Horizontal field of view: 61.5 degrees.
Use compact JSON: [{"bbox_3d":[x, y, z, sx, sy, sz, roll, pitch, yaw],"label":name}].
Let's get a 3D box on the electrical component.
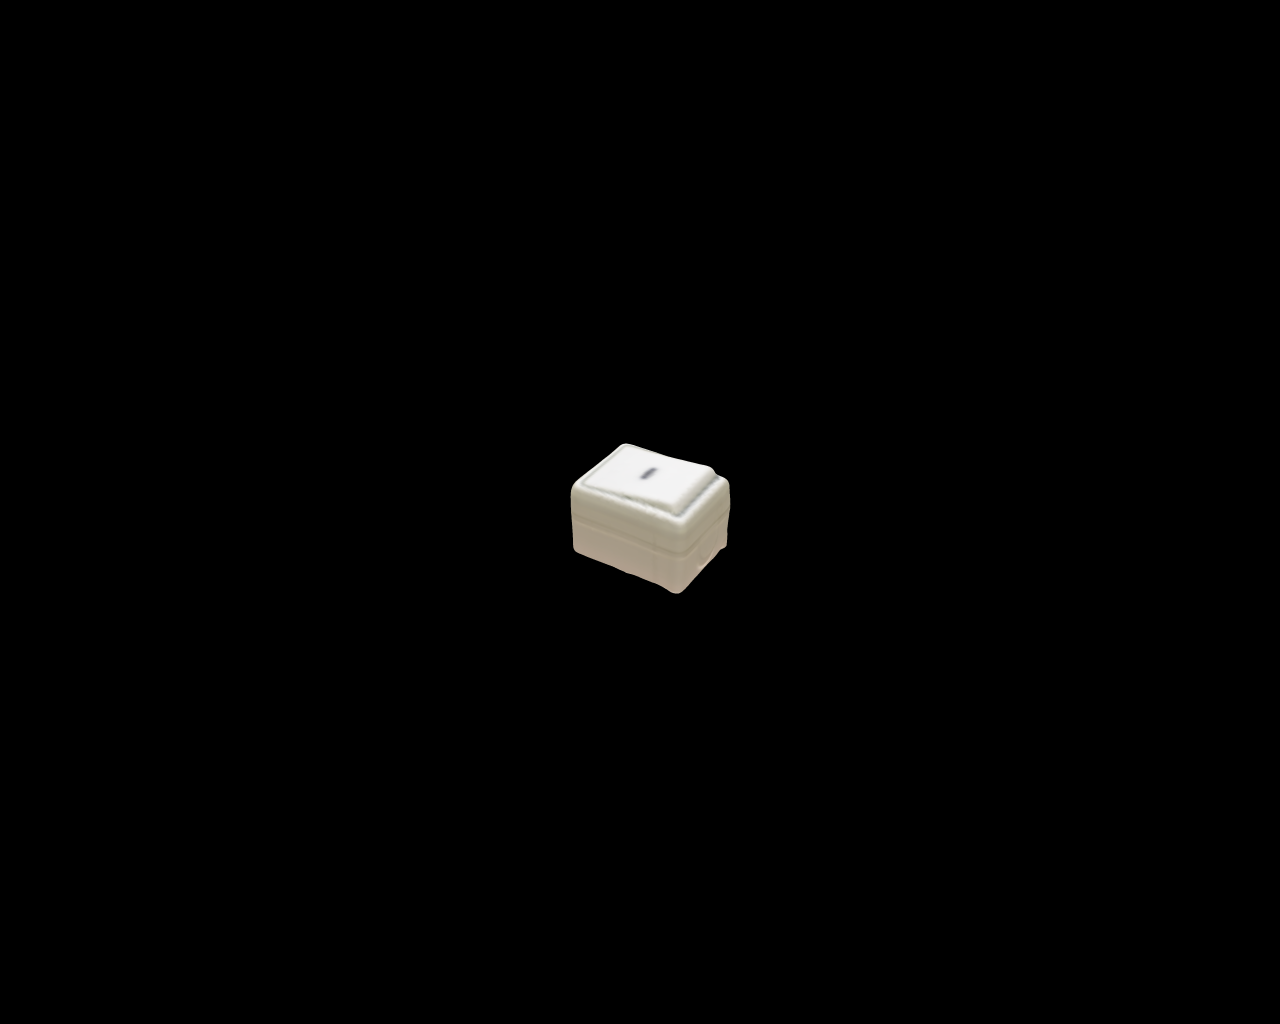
[{"bbox_3d":[0.001,-0.003,0.650,0.096,0.061,0.062,21,41,26],"label":"electrical component"}]
